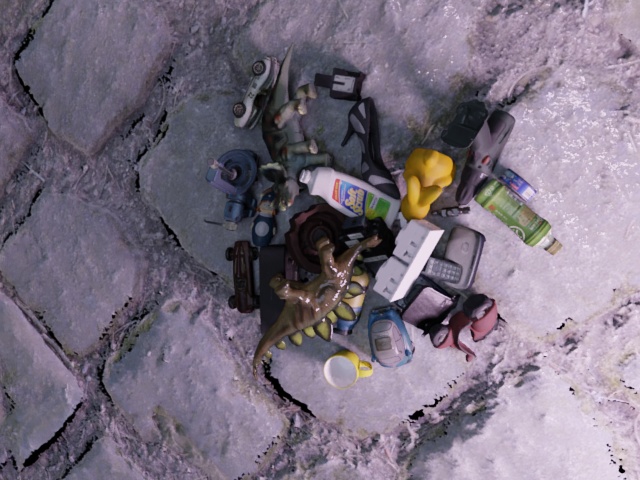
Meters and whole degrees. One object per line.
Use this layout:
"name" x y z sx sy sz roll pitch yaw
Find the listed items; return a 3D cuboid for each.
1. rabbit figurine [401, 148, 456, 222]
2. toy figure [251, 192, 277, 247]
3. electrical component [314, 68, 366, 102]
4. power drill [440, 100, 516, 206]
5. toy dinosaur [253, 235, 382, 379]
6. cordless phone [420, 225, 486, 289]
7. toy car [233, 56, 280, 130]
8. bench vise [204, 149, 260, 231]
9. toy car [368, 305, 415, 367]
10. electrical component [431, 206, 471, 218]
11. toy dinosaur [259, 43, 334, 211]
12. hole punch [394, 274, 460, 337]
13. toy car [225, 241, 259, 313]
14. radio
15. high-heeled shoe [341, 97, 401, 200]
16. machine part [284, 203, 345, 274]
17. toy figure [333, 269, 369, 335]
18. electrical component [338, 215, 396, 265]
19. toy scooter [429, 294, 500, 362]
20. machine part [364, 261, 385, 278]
"rabbit figurine" 0.244 -0.120 1.254 0.122 0.162 0.173 23 98 2
"toy figure" -0.143 -0.059 1.434 0.064 0.058 0.154 8 100 -25
"electrical component" 0.048 -0.386 1.339 0.119 0.048 0.074 9 99 16
"power drill" 0.345 -0.200 1.195 0.086 0.207 0.232 34 95 41
"toy dinosaur" -0.026 0.153 1.284 0.471 0.105 0.198 -40 107 12
"cordless phone" 0.294 0.029 1.295 0.184 0.088 0.146 15 100 16
"toy car" -0.163 -0.380 1.390 0.056 0.073 0.201 33 105 14
"bench vise" -0.231 -0.140 1.364 0.129 0.240 0.223 23 87 18
"toy car" 0.173 0.252 1.351 0.109 0.103 0.161 -12 95 17
"electrical component" 0.313 -0.067 1.290 0.094 0.063 0.021 -4 96 19
"toy dinosaur" -0.089 -0.269 1.364 0.192 0.131 0.404 -14 83 27
"hole punch" 0.258 0.155 1.332 0.115 0.092 0.142 31 103 -21
"toy car" -0.212 0.104 1.476 0.089 0.053 0.202 0 98 20
"radio" -0.103 0.124 1.402 0.073 0.131 0.229 3 97 16
"high-heeled shoe" 0.146 -0.224 1.300 0.249 0.086 0.145 49 120 21
"machine part" -0.003 -0.004 1.350 0.179 0.056 0.179 0 90 -25
"toy figure" 0.076 0.155 1.380 0.089 0.082 0.180 7 95 8
"electrical component" 0.114 -0.004 1.302 0.115 0.058 0.134 -12 137 32
"toy scooter" 0.365 0.223 1.302 0.184 0.075 0.135 -37 108 5
"machine part" 0.182 0.053 1.358 0.139 0.039 0.084 -27 94 16
